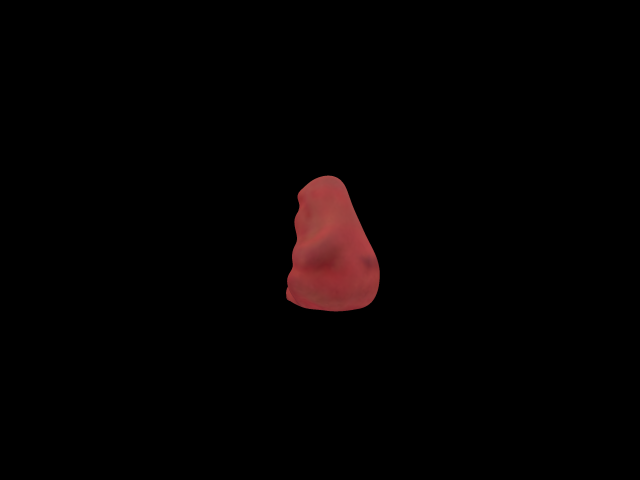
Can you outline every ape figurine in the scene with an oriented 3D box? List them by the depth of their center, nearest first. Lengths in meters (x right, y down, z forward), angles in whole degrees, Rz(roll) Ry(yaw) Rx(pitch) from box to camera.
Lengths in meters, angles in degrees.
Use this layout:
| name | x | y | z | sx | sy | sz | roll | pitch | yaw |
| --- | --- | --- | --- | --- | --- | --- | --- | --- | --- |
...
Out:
| name | x | y | z | sx | sy | sz | roll | pitch | yaw |
| --- | --- | --- | --- | --- | --- | --- | --- | --- | --- |
| ape figurine | 0.004 | 0.001 | 0.400 | 0.076 | 0.092 | 0.078 | 2 | 4 | 27 |
